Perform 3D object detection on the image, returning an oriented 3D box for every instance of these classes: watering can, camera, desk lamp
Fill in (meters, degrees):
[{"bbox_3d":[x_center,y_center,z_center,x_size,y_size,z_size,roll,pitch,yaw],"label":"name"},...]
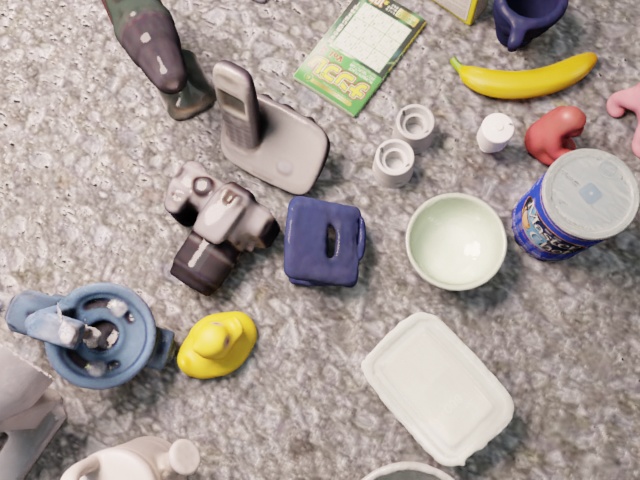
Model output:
[{"bbox_3d":[-0.213,0.269,0.617,0.101,0.194,0.173,39,83,11],"label":"watering can"},{"bbox_3d":[-0.143,-0.010,0.721,0.143,0.101,0.137,31,81,9],"label":"camera"},{"bbox_3d":[-0.373,0.194,0.632,0.118,0.213,0.203,30,81,9],"label":"desk lamp"}]

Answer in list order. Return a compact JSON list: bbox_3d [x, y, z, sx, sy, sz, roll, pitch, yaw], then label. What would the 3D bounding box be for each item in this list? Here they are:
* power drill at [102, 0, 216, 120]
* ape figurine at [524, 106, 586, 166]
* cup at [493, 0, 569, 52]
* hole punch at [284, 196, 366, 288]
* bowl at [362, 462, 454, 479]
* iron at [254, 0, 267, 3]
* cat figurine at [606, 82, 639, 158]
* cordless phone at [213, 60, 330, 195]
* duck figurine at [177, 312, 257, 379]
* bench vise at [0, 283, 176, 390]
[{"bbox_3d":[-0.200,-0.239,0.719,0.075,0.208,0.229,-30,78,-3],"label":"power drill"},{"bbox_3d":[0.307,-0.139,0.729,0.076,0.092,0.078,14,79,6],"label":"ape figurine"},{"bbox_3d":[0.266,-0.288,0.762,0.091,0.095,0.118,20,80,7],"label":"cup"},{"bbox_3d":[0.007,0.003,0.715,0.101,0.091,0.109,3,78,4],"label":"hole punch"},{"bbox_3d":[0.099,0.334,0.646,0.167,0.075,0.167,-1,78,3],"label":"bowl"},{"bbox_3d":[-0.146,-0.473,0.801,0.118,0.141,0.258,-30,78,-3],"label":"iron"},{"bbox_3d":[0.434,-0.158,0.713,0.067,0.118,0.128,-27,77,-2],"label":"cat figurine"},{"bbox_3d":[-0.062,-0.139,0.702,0.147,0.185,0.094,25,80,8],"label":"cordless phone"},{"bbox_3d":[-0.131,0.127,0.699,0.104,0.086,0.077,-33,78,-4],"label":"duck figurine"},{"bbox_3d":[-0.288,0.108,0.643,0.207,0.220,0.121,-3,77,3],"label":"bench vise"}]
